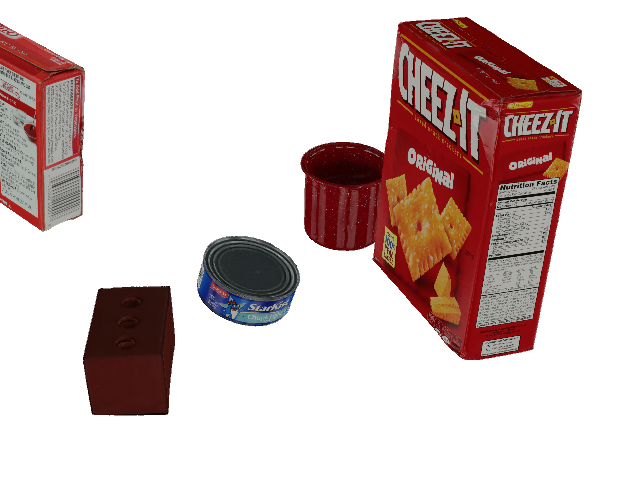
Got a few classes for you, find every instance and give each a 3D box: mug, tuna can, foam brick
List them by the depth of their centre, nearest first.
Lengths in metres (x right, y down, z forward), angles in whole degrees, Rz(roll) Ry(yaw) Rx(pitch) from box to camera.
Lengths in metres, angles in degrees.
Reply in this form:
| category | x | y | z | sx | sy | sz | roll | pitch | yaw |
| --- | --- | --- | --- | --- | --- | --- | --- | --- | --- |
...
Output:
| category | x | y | z | sx | sy | sz | roll | pitch | yaw |
| --- | --- | --- | --- | --- | --- | --- | --- | --- | --- |
| foam brick | -0.129 | 0.075 | 0.728 | 0.053 | 0.051 | 0.078 | -2 | 34 | -3 |
| tuna can | -0.063 | 0.035 | 0.925 | 0.086 | 0.034 | 0.086 | 14 | 34 | -9 |
| mug | 0.036 | -0.045 | 1.092 | 0.117 | 0.081 | 0.093 | -12 | 36 | -20 |

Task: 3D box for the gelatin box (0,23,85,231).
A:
| category | x | y | z | sx | sy | sz | roll | pitch | yaw |
| --- | --- | --- | --- | --- | --- | --- | --- | --- | --- |
| gelatin box | -0.156 | -0.060 | 0.552 | 0.073 | 0.089 | 0.030 | 29 | 38 | 29 |

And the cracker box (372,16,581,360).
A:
| category | x | y | z | sx | sy | sz | roll | pitch | yaw |
| --- | --- | --- | --- | --- | --- | --- | --- | --- | --- |
| cracker box | 0.108 | -0.041 | 0.812 | 0.072 | 0.214 | 0.164 | -9 | 32 | -21 |
